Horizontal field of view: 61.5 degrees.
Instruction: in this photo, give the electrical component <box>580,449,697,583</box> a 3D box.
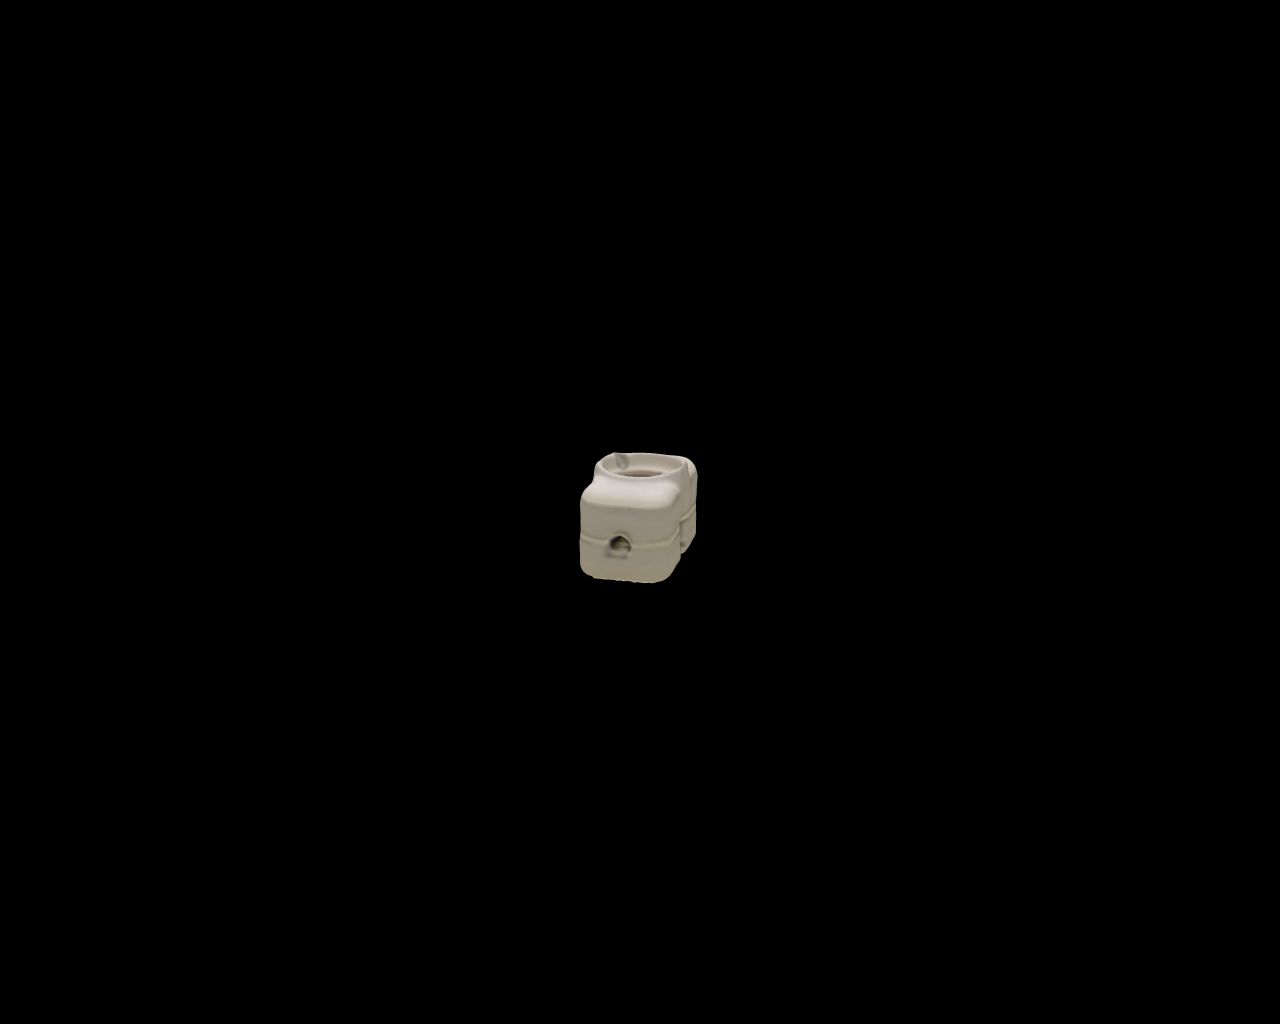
[{"bbox_3d":[0.001,-0.003,0.650,0.054,0.059,0.095,5,19,15],"label":"electrical component"}]
